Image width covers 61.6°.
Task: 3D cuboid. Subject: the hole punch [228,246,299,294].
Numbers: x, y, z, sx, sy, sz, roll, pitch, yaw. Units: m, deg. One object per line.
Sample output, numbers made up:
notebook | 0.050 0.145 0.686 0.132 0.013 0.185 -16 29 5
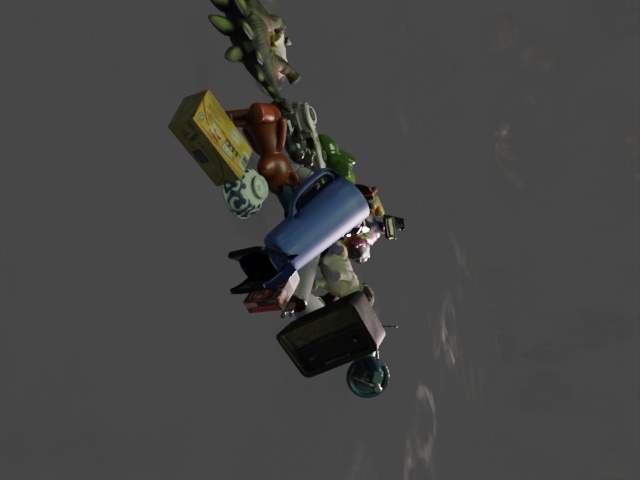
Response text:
hole punch | -0.121 0.069 1.127 0.115 0.142 0.092 12 69 -47

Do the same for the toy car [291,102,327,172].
toy car | -0.037 -0.273 1.454 0.056 0.074 0.201 -44 120 -59

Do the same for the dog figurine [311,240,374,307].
dog figurine | 0.066 0.090 1.423 0.190 0.121 0.172 31 56 -43

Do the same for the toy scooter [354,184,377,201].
toy scooter | 0.100 -0.113 1.601 0.075 0.135 0.184 61 34 -36

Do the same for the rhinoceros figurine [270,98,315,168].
rhinoceros figurine | -0.078 -0.266 1.375 0.190 0.073 0.112 61 11 -18

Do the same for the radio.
radio | 0.026 0.218 1.221 0.131 0.230 0.073 58 32 -5

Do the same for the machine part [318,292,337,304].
machine part | 0.046 0.222 1.475 0.179 0.056 0.179 30 56 -58

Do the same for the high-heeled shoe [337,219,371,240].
high-heeled shoe | 0.091 -0.031 1.456 0.248 0.145 0.086 11 111 -43

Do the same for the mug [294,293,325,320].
mug | -0.016 0.180 1.344 0.107 0.081 0.109 59 38 -21

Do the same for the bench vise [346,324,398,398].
bench vise | 0.141 0.346 1.490 0.241 0.129 0.223 -128 -127 -83

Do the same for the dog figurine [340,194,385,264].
dog figurine | 0.120 -0.036 1.650 0.219 0.109 0.191 -37 115 -57

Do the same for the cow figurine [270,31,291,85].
cow figurine | -0.112 -0.480 1.385 0.098 0.068 0.167 45 47 -57

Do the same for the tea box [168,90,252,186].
tea box | -0.218 -0.203 1.088 0.169 0.068 0.098 55 35 -38

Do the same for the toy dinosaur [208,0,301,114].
toy dinosaur | -0.164 -0.494 1.223 0.198 0.105 0.471 -2 67 -65

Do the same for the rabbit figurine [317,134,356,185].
rabbit figurine | 0.043 -0.228 1.556 0.159 0.121 0.170 3 64 -56

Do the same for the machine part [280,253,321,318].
machine part | -0.050 0.086 1.307 0.079 0.079 0.243 57 36 -38

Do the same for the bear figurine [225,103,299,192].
bear figurine | -0.129 -0.204 1.215 0.132 0.120 0.195 -23 107 -59

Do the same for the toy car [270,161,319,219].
toy car | -0.054 -0.126 1.345 0.161 0.103 0.109 66 31 -22

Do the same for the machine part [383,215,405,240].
machine part | 0.232 -0.045 1.708 0.139 0.039 0.084 -22 97 -62
